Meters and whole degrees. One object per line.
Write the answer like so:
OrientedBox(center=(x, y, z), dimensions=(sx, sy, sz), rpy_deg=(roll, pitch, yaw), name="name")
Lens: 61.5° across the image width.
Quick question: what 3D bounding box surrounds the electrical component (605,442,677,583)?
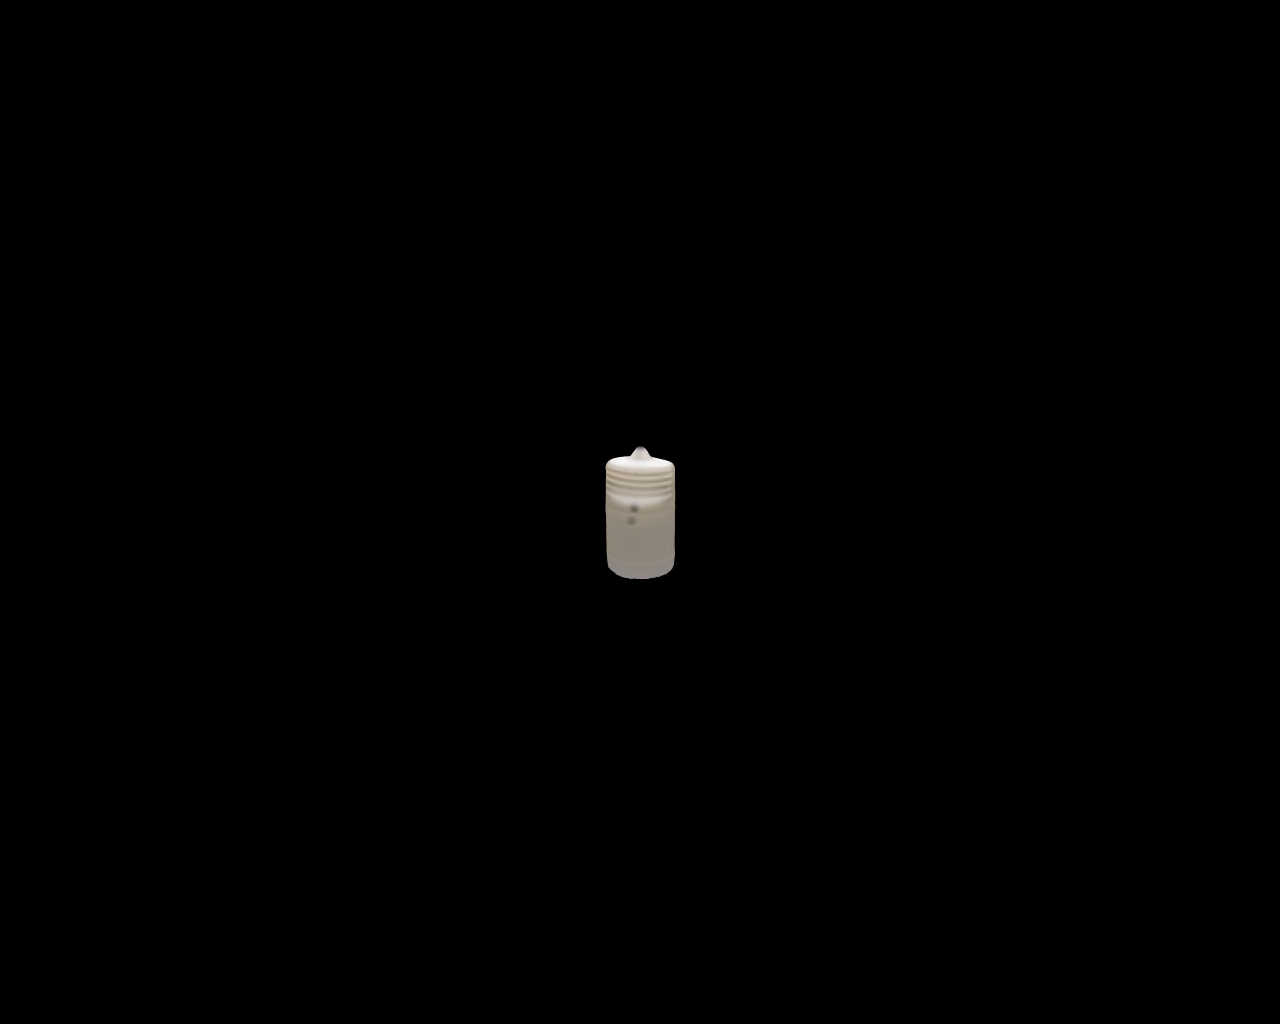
OrientedBox(center=(0.001, -0.003, 0.650), dimensions=(0.043, 0.080, 0.043), rpy_deg=(0, 20, 0), name="electrical component")
